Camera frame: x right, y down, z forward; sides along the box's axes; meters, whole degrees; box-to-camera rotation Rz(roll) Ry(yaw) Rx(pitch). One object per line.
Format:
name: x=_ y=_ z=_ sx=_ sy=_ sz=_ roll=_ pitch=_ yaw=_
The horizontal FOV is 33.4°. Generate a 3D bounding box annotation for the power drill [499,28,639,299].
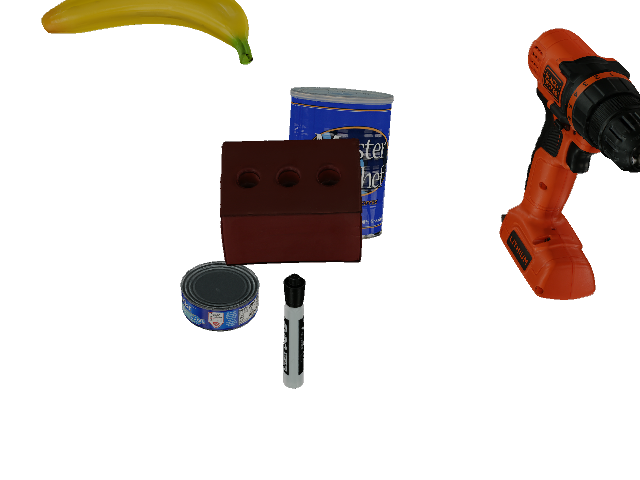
power drill: x=0.199 y=-0.049 z=0.827 sx=0.057 sy=0.188 sz=0.184 roll=0 pitch=34 yaw=-11

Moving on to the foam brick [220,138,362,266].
foam brick: x=-0.016 y=-0.021 z=0.594 sx=0.078 sy=0.053 sz=0.051 roll=-2 pitch=-32 yaw=1

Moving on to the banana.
banana: x=-0.142 y=-0.197 z=0.922 sx=0.198 sy=0.037 sz=0.069 roll=10 pitch=48 yaw=15

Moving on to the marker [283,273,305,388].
marker: x=-0.023 y=0.080 z=0.939 sx=0.020 sy=0.121 sz=0.020 roll=1 pitch=35 yaw=-1

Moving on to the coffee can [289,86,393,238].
coffee can: x=0.017 y=-0.080 z=1.075 sx=0.103 sy=0.140 sz=0.103 roll=4 pitch=12 yaw=-1

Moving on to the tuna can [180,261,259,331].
tuna can: x=-0.110 y=0.061 z=1.172 sx=0.086 sy=0.034 sz=0.086 roll=2 pitch=35 yaw=-2
